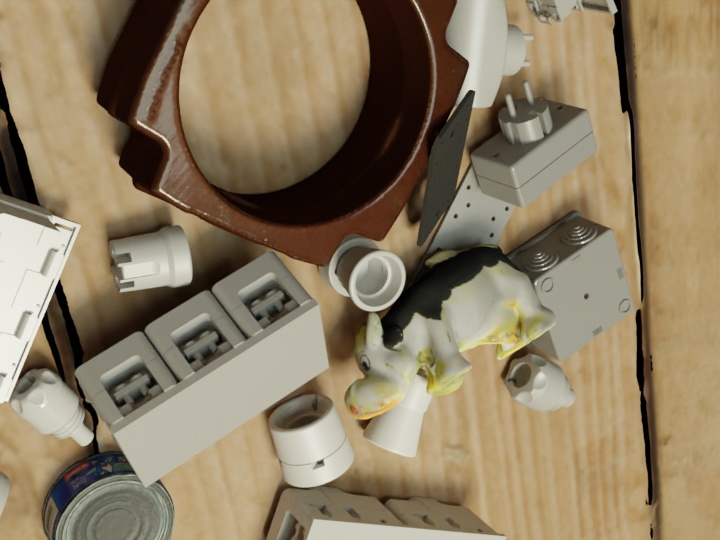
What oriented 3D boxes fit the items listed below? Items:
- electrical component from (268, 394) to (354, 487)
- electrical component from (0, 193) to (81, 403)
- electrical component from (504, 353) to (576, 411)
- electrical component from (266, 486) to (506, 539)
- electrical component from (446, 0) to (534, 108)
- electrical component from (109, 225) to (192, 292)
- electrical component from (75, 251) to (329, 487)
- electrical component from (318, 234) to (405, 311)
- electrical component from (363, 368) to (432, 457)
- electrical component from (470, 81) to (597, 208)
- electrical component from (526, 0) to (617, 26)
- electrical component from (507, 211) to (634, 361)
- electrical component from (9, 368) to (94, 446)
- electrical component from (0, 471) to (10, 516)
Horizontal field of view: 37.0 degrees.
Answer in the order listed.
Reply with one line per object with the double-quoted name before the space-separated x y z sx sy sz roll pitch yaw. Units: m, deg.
"electrical component" -0.037 0.124 0.791 0.055 0.055 0.047 -26 114 -20
"electrical component" -0.223 0.019 0.641 0.079 0.063 0.121 20 96 -33
"electrical component" 0.154 0.097 0.897 0.062 0.043 0.043 27 93 -35
"electrical component" 0.012 0.238 0.854 0.186 0.060 0.105 14 100 -33
"electrical component" 0.092 -0.158 0.771 0.079 0.043 0.077 -5 110 -29
"electrical component" -0.136 -0.006 0.697 0.046 0.040 0.040 -10 112 -20
"electrical component" -0.102 0.062 0.712 0.150 0.061 0.089 -32 151 -16
"electrical component" 0.000 0.000 0.767 0.045 0.055 0.045 -10 112 -26
"electrical component" 0.034 0.106 0.833 0.044 0.044 0.065 21 91 -33
"electrical component" 0.125 -0.103 0.799 0.083 0.047 0.075 -37 126 -21
"electrical component" 0.150 -0.216 0.785 0.064 0.042 0.081 -38 121 -9
"electrical component" 0.169 0.014 0.873 0.100 0.048 0.099 -33 121 -17
"electrical component" -0.197 0.093 0.700 0.035 0.035 0.061 -43 125 -10
"electrical component" -0.256 0.141 0.677 0.055 0.048 0.066 27 93 -26
